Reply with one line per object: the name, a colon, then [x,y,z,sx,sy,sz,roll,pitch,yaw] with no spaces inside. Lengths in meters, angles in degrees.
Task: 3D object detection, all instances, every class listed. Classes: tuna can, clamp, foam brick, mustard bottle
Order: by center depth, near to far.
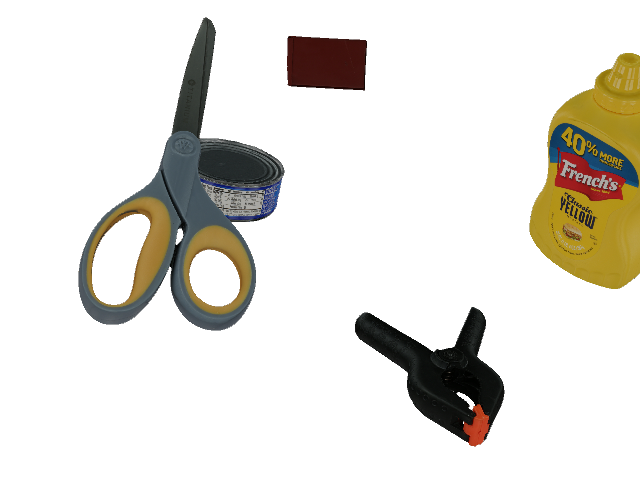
mustard bottle: [0.216,-0.057,0.808,0.058,0.192,0.096,-31,52,-29]
tuna can: [-0.073,-0.047,0.828,0.086,0.034,0.086,10,25,-5]
clamp: [0.113,0.106,0.901,0.120,0.039,0.172,-12,35,-18]
foam brick: [0.006,-0.182,1.095,0.078,0.051,0.053,2,11,-6]

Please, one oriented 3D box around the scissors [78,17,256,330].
scissors: [-0.059,-0.033,0.568,0.096,0.201,0.016,25,-33,-1]
